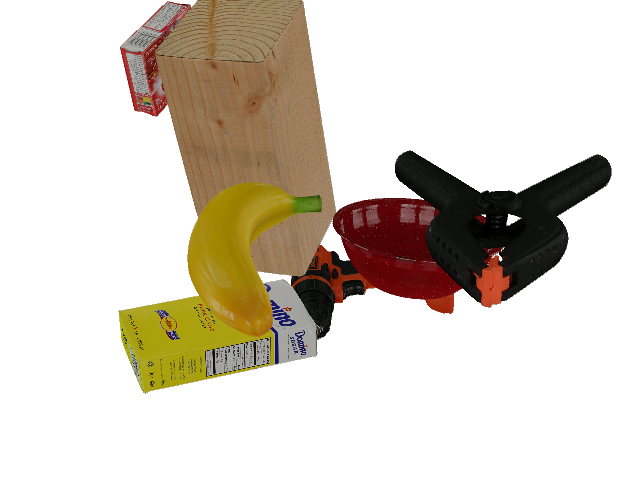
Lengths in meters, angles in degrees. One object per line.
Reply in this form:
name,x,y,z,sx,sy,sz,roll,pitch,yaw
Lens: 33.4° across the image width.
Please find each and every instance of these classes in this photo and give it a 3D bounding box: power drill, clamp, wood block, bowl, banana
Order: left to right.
banana,-0.047,0.001,0.651,0.070,0.037,0.197,0,24,9
wood block,-0.054,-0.080,0.855,0.090,0.206,0.090,7,43,20
power drill,0.057,0.053,1.235,0.187,0.057,0.184,-2,28,0
bowl,0.089,0.012,1.002,0.162,0.055,0.162,4,22,-2
clamp,0.116,-0.018,0.757,0.165,0.036,0.209,4,28,17

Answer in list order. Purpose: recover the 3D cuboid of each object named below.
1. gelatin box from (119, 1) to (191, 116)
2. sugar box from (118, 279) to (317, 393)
gelatin box,-0.150,-0.174,1.018,0.030,0.073,0.089,16,47,20
sugar box,-0.100,0.090,1.043,0.176,0.048,0.093,-13,33,-17
